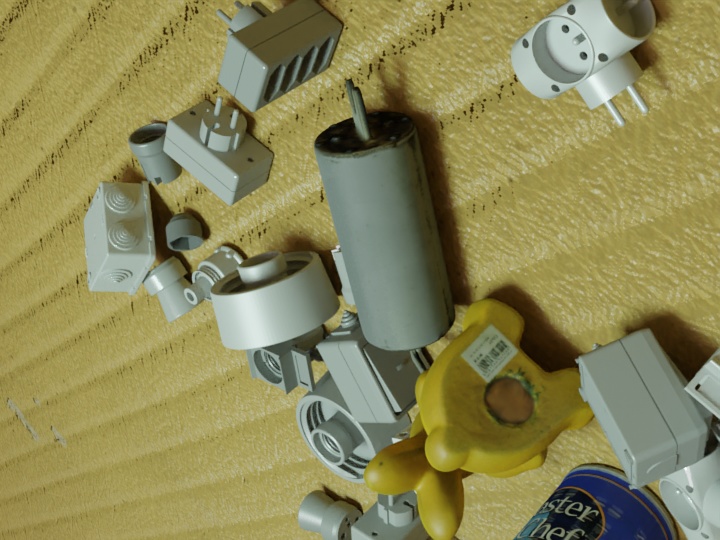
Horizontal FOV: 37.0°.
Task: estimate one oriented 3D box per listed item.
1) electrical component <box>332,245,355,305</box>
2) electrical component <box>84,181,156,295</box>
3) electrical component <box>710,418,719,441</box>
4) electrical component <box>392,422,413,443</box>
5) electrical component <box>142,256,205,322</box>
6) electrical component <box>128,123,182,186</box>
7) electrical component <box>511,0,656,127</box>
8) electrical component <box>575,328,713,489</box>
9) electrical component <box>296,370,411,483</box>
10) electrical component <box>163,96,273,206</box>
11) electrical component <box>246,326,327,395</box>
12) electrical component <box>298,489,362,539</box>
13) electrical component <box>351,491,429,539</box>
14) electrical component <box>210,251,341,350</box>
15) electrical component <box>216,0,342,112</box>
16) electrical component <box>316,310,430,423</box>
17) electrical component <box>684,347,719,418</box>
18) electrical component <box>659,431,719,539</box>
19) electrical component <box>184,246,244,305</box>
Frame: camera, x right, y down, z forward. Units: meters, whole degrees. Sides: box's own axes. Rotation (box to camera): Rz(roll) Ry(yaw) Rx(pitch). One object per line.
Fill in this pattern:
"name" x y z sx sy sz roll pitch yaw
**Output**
"electrical component" 0.000 0.000 0.884 0.040 0.040 0.046 -2 113 48
"electrical component" -0.242 -0.032 1.072 0.099 0.048 0.099 -46 48 53
"electrical component" 0.257 0.111 0.702 0.046 0.040 0.040 51 144 10
"electrical component" 0.062 0.167 0.951 0.066 0.048 0.055 1 113 47
"electrical component" -0.191 0.019 1.097 0.045 0.045 0.055 -24 101 53
"electrical component" -0.188 -0.107 0.996 0.040 0.040 0.046 18 137 37
"electrical component" 0.139 -0.121 0.630 0.079 0.044 0.077 55 143 -4
"electrical component" 0.187 0.085 0.714 0.061 0.061 0.096 65 -178 -59
"electrical component" -0.011 0.148 0.999 0.108 0.060 0.108 28 137 29
"electrical component" -0.117 -0.113 0.908 0.083 0.047 0.075 39 140 15
"electrical component" -0.066 0.075 0.995 0.081 0.064 0.042 20 132 35
"electrical component" -0.031 0.260 1.127 0.055 0.045 0.045 16 130 38
"electrical component" 0.035 0.222 0.992 0.047 0.083 0.075 26 136 31
"electrical component" -0.077 0.018 0.927 0.108 0.108 0.060 -1 113 47
"electrical component" -0.071 -0.169 0.781 0.076 0.083 0.047 42 142 13
"electrical component" 0.014 0.075 0.910 0.061 0.062 0.096 -9 113 50
"electrical component" 0.266 0.085 0.644 0.121 0.078 0.063 41 171 14
"electrical component" 0.247 0.156 0.734 0.079 0.044 0.077 27 142 65
"electrical component" -0.138 0.010 1.018 0.048 0.062 0.048 28 137 29
